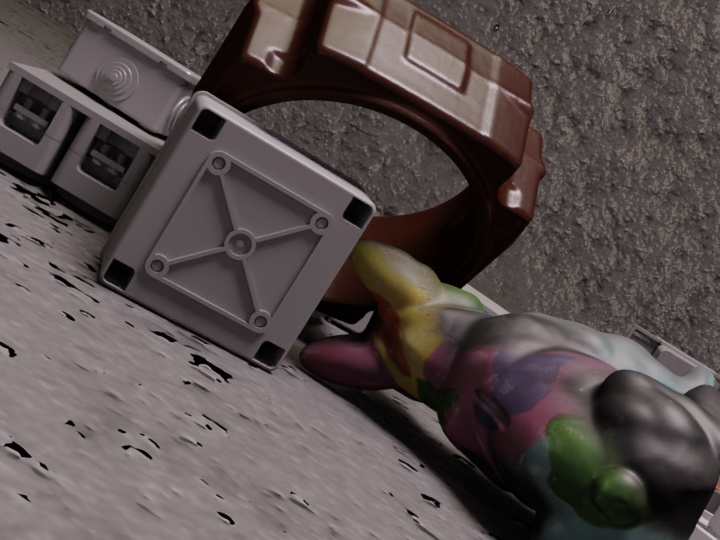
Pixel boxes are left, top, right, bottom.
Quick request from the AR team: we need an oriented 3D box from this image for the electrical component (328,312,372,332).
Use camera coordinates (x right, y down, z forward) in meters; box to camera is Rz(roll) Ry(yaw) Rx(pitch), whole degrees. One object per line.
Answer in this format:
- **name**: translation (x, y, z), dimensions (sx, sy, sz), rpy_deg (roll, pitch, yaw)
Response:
- **electrical component**: translation (0.011, 0.022, 0.868), dimensions (0.096, 0.061, 0.061), rpy_deg (30, 6, -18)

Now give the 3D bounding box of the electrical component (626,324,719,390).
- **electrical component**: translation (0.179, 0.108, 0.692), dimensions (0.079, 0.121, 0.063), rpy_deg (32, 8, 9)

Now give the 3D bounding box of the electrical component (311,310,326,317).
- **electrical component**: translation (-0.047, -0.012, 0.799), dimensions (0.108, 0.060, 0.108), rpy_deg (26, 29, -16)

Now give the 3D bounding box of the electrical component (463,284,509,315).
- **electrical component**: translation (0.110, 0.052, 1.149), dimensions (0.105, 0.060, 0.186), rpy_deg (27, 7, -38)

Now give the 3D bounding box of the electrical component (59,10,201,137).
- **electrical component**: translation (-0.155, -0.134, 0.766), dimensions (0.100, 0.048, 0.100), rpy_deg (33, 5, 6)

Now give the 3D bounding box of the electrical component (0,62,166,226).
- **electrical component**: translation (-0.186, -0.086, 0.756), dimensions (0.105, 0.060, 0.186), rpy_deg (31, 5, -4)

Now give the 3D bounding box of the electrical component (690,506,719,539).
- **electrical component**: translation (0.203, 0.167, 0.600), dimensions (0.108, 0.060, 0.108), rpy_deg (31, 6, -3)

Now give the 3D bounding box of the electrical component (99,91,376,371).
- **electrical component**: translation (-0.066, -0.020, 0.571), dimensions (0.109, 0.108, 0.056), rpy_deg (30, 8, -17)
